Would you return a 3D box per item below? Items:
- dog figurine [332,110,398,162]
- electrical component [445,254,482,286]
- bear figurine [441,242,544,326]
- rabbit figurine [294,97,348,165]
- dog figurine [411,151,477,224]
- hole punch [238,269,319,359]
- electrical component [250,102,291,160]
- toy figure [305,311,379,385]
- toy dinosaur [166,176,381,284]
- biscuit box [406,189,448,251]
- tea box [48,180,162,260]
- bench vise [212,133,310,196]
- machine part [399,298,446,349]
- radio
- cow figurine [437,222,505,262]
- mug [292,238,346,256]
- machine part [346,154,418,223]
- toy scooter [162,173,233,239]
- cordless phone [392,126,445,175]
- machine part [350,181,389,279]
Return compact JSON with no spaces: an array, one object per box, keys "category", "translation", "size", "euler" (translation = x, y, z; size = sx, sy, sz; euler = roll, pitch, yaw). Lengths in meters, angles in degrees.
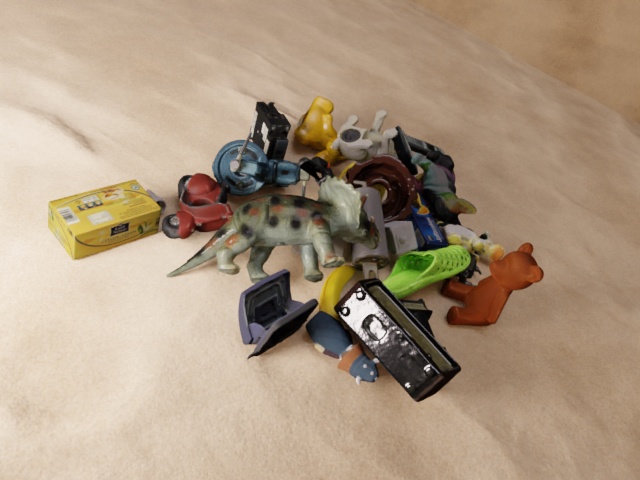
[{"category":"dog figurine","translation":[0.121,-0.213,1.371],"size":[0.172,0.190,0.121],"euler":[-8,53,2]},{"category":"electrical component","translation":[0.328,0.070,1.228],"size":[0.078,0.045,0.102],"euler":[4,32,21]},{"category":"bear figurine","translation":[0.352,0.090,1.097],"size":[0.132,0.195,0.120],"euler":[14,43,-11]},{"category":"rabbit figurine","translation":[0.026,-0.266,1.401],"size":[0.173,0.122,0.162],"euler":[31,39,-21]},{"category":"dog figurine","translation":[0.324,-0.122,1.390],"size":[0.191,0.108,0.219],"euler":[-13,55,-40]},{"category":"hole punch","translation":[-0.080,0.123,0.908],"size":[0.092,0.115,0.142],"euler":[45,46,15]},{"category":"electrical component","translation":[-0.121,-0.254,1.309],"size":[0.058,0.114,0.134],"euler":[-7,49,-27]},{"category":"toy figure","translation":[0.042,0.190,0.941],"size":[0.154,0.064,0.057],"euler":[44,5,16]},{"category":"toy dinosaur","translation":[-0.075,-0.022,0.993],"size":[0.405,0.131,0.192],"euler":[0,64,-5]},{"category":"biscuit box","translation":[0.233,-0.040,1.287],"size":[0.063,0.059,0.203],"euler":[4,44,-23]},{"category":"tea box","translation":[-0.389,-0.040,0.976],"size":[0.169,0.068,0.098],"euler":[-22,58,-42]},{"category":"bench vise","translation":[-0.133,-0.147,1.144],"size":[0.224,0.128,0.240],"euler":[17,4,2]},{"category":"machine part","translation":[0.201,0.170,1.059],"size":[0.084,0.039,0.139],"euler":[8,39,-31]},{"category":"radio","translation":[0.135,0.170,0.950],"size":[0.230,0.073,0.131],"euler":[46,15,21]},{"category":"cow figurine","translation":[0.358,0.005,1.298],"size":[0.167,0.068,0.098],"euler":[13,32,-16]},{"category":"mug","translation":[-0.002,-0.003,1.102],"size":[0.107,0.109,0.081],"euler":[5,40,-4]},{"category":"machine part","translation":[0.135,-0.108,1.245],"size":[0.179,0.056,0.179],"euler":[0,85,-5]},{"category":"toy scooter","translation":[-0.223,-0.068,1.063],"size":[0.135,0.075,0.184],"euler":[-2,42,9]},{"category":"cordless phone","translation":[0.281,-0.235,1.514],"size":[0.184,0.088,0.147],"euler":[13,40,-19]},{"category":"machine part","translation":[0.100,-0.024,1.137],"size":[0.079,0.079,0.243],"euler":[8,58,-19]}]
